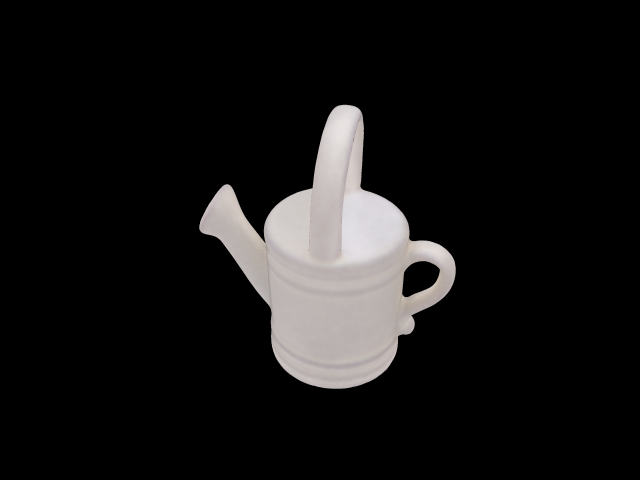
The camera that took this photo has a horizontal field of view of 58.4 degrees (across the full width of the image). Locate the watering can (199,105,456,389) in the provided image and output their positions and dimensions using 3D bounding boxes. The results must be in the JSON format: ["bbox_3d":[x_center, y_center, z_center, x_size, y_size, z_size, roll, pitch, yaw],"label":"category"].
[{"bbox_3d":[0.003,0.003,0.398,0.173,0.194,0.100,-5,36,-6],"label":"watering can"}]
